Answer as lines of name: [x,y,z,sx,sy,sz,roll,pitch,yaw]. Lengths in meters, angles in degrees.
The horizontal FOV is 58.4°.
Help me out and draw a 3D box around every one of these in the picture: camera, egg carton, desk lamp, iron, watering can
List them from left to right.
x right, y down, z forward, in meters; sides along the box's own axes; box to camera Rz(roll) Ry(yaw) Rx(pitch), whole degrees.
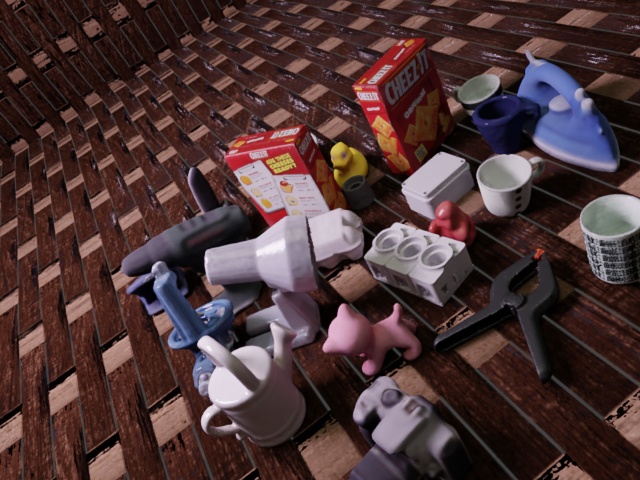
watering can: [-0.101,0.192,0.804,0.100,0.195,0.173,-1,46,34]
desk lamp: [-0.073,0.074,0.908,0.203,0.214,0.118,-22,37,12]
egg carton: [0.010,0.004,1.056,0.150,0.070,0.107,-20,37,14]
camera: [0.083,0.250,0.686,0.137,0.101,0.142,-43,38,-16]
iron: [0.424,-0.231,0.983,0.118,0.142,0.257,-27,36,4]

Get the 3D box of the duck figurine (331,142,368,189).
duck figurine: [0.055,-0.169,1.215,0.077,0.086,0.104,-8,42,28]

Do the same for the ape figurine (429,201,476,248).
ape figurine: [0.213,-0.026,0.930,0.076,0.092,0.077,-33,36,-3]

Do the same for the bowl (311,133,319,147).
bowl: [-0.067,-0.168,1.308,0.167,0.075,0.167,-19,38,16]

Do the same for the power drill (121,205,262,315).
power drill: [-0.207,0.049,1.034,0.230,0.209,0.075,-37,37,-9]

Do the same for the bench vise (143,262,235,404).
bench vise: [-0.185,0.139,0.903,0.121,0.220,0.206,-38,37,-10]

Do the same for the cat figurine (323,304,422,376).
cat figurine: [0.069,0.133,0.821,0.127,0.118,0.067,-26,36,7]

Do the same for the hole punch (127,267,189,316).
hole punch: [-0.339,0.084,1.185,0.108,0.091,0.101,-31,36,-1]

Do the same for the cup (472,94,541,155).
cup: [0.348,-0.206,1.047,0.117,0.095,0.092,-3,45,33]

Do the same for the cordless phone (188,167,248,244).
cordless phone: [-0.232,-0.049,1.188,0.094,0.185,0.147,-22,37,12]
